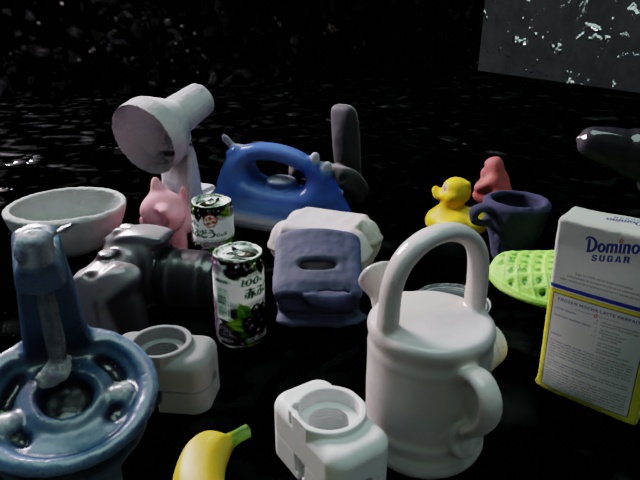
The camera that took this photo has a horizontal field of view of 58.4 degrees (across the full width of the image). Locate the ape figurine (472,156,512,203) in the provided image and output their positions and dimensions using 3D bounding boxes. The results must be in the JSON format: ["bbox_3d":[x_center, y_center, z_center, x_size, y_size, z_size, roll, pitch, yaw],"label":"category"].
[{"bbox_3d":[0.314,-0.107,1.038,0.078,0.092,0.076,-8,24,-19],"label":"ape figurine"}]

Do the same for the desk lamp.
[{"bbox_3d":[-0.239,-0.150,0.974,0.117,0.214,0.204,11,24,24],"label":"desk lamp"}]

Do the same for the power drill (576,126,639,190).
[{"bbox_3d":[0.419,-0.032,0.703,0.229,0.208,0.075,3,23,6],"label":"power drill"}]

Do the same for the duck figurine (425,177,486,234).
[{"bbox_3d":[0.224,-0.058,0.926,0.104,0.086,0.078,13,26,28],"label":"duck figurine"}]

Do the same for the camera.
[{"bbox_3d":[-0.187,0.040,0.659,0.136,0.101,0.143,4,23,10],"label":"camera"}]

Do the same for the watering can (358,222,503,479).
[{"bbox_3d":[0.081,0.076,0.454,0.101,0.194,0.172,-20,30,-40],"label":"watering can"}]

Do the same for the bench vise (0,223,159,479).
[{"bbox_3d":[-0.199,0.079,0.407,0.122,0.220,0.206,-21,30,-41],"label":"bench vise"}]

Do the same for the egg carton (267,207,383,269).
[{"bbox_3d":[0.007,0.003,0.795,0.150,0.069,0.107,9,24,19],"label":"egg carton"}]

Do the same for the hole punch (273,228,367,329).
[{"bbox_3d":[0.000,0.043,0.669,0.108,0.091,0.101,0,22,-1],"label":"hole punch"}]

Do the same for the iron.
[{"bbox_3d":[-0.056,-0.093,0.934,0.257,0.141,0.119,9,24,20],"label":"iron"}]

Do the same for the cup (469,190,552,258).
[{"bbox_3d":[0.260,-0.013,0.803,0.118,0.095,0.091,-7,23,-16],"label":"cup"}]

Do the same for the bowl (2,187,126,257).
[{"bbox_3d":[-0.366,-0.020,0.838,0.167,0.075,0.167,0,22,0],"label":"bowl"}]

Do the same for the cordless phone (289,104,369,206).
[{"bbox_3d":[0.014,-0.155,1.027,0.147,0.185,0.094,13,26,29],"label":"cordless phone"}]

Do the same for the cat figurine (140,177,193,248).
[{"bbox_3d":[-0.215,-0.036,0.823,0.067,0.118,0.128,4,23,10],"label":"cat figurine"}]
